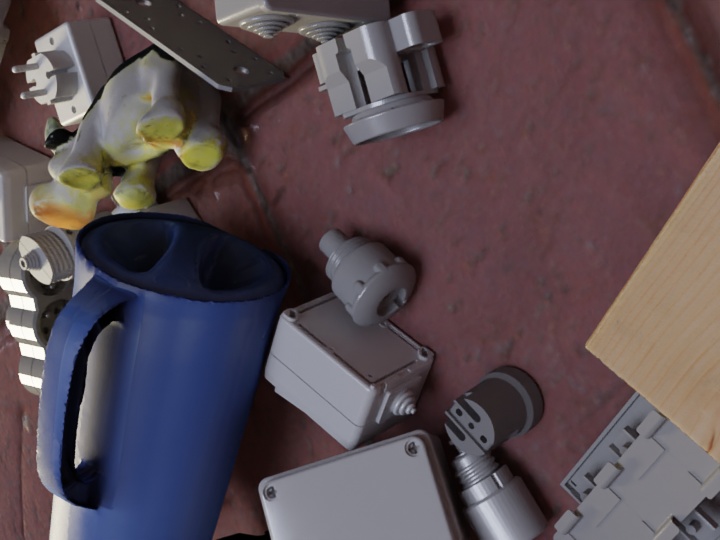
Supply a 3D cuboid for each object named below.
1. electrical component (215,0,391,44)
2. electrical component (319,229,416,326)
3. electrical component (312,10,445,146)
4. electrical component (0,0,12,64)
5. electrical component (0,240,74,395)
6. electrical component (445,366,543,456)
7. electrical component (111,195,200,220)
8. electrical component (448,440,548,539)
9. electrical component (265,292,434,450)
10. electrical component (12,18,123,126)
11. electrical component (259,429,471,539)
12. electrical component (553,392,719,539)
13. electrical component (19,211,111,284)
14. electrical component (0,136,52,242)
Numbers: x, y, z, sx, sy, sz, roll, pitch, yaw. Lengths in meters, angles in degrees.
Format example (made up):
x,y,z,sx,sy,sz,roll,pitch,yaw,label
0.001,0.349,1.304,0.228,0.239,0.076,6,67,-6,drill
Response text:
x,y,z,sx,sy,sz,roll,pitch,yaw,label
-0.035,-0.174,0.580,0.048,0.100,0.099,-5,90,48,electrical component
0.000,0.000,0.653,0.062,0.048,0.048,46,131,30,electrical component
0.014,-0.103,0.593,0.078,0.058,0.057,-13,93,44,electrical component
-0.331,-0.171,0.845,0.186,0.060,0.105,-35,47,44,electrical component
-0.274,0.040,0.910,0.074,0.052,0.138,6,109,41,electrical component
0.075,0.081,0.611,0.040,0.046,0.040,17,117,38,electrical component
-0.157,-0.030,0.781,0.076,0.047,0.065,56,133,12,electrical component
0.077,0.132,0.632,0.040,0.040,0.078,-40,78,43,electrical component
-0.004,0.066,0.667,0.096,0.062,0.061,37,127,27,electrical component
-0.212,-0.139,0.771,0.047,0.077,0.065,-12,97,44,electrical component
0.008,0.162,0.637,0.109,0.056,0.108,-19,76,10,electrical component
0.152,0.104,0.538,0.079,0.063,0.121,45,130,21,electrical component
-0.223,-0.015,0.823,0.043,0.081,0.043,17,116,38,electrical component
-0.291,-0.065,0.881,0.096,0.061,0.061,24,120,34,electrical component
